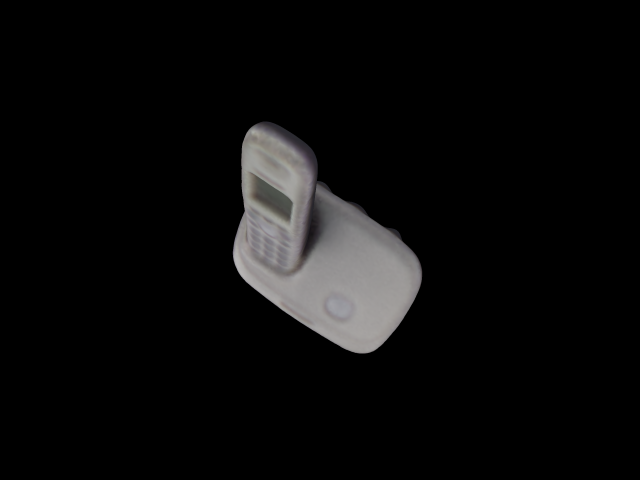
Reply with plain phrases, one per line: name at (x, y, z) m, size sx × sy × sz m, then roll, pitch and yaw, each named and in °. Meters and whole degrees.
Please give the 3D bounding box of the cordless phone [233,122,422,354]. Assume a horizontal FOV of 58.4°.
cordless phone at (0.004, 0.001, 0.400) m, size 0.147 × 0.185 × 0.094 m, roll 30°, pitch 75°, yaw 10°
